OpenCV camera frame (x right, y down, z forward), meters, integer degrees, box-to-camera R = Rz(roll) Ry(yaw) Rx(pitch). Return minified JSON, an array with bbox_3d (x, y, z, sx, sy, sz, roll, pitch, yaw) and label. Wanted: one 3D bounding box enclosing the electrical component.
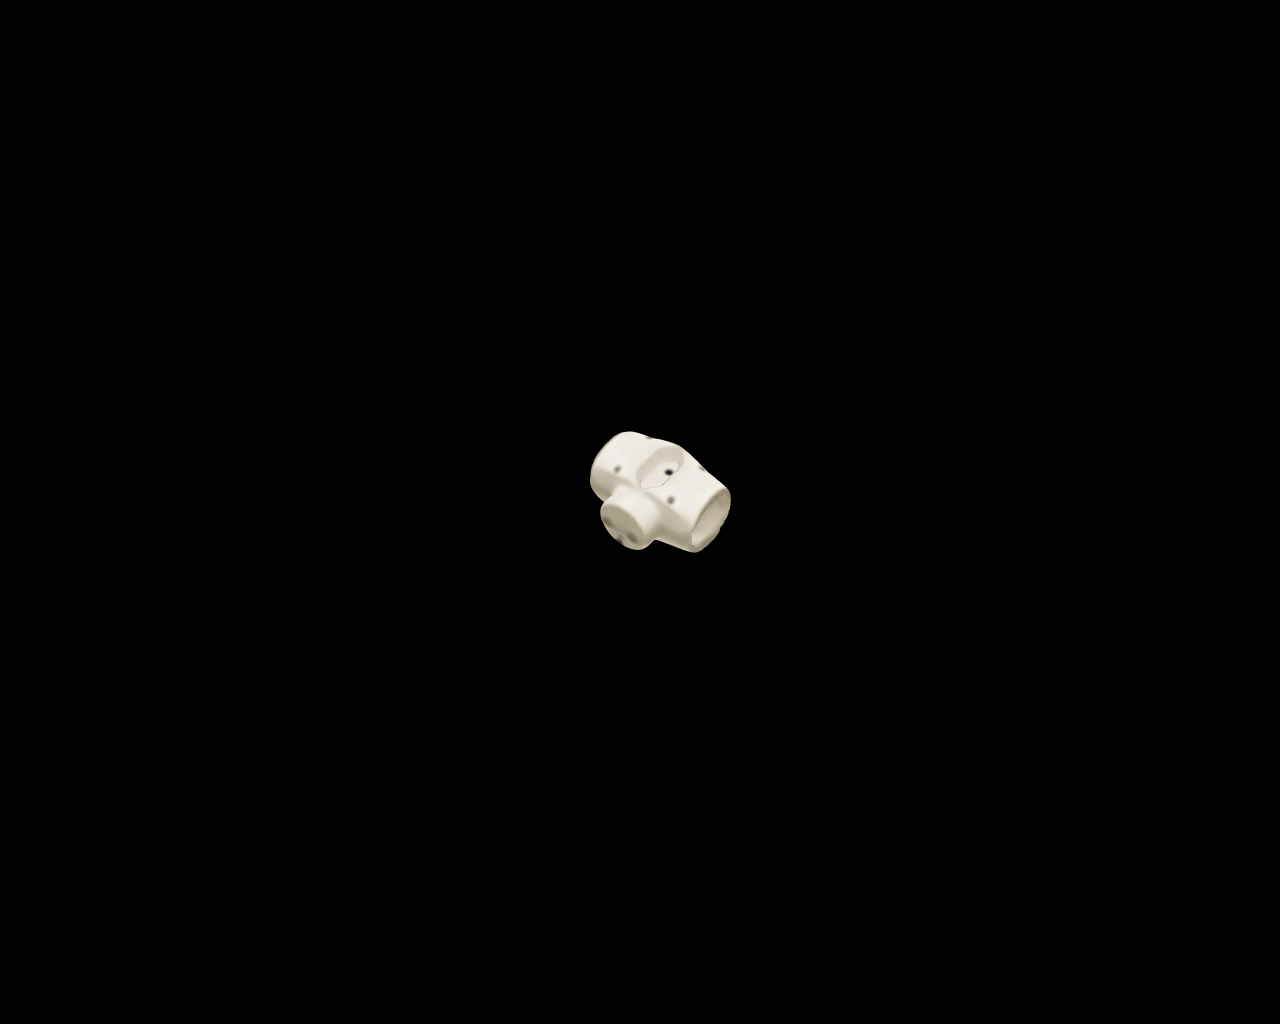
[{"bbox_3d":[0.001,-0.003,0.650,0.077,0.043,0.079,33,58,24],"label":"electrical component"}]
